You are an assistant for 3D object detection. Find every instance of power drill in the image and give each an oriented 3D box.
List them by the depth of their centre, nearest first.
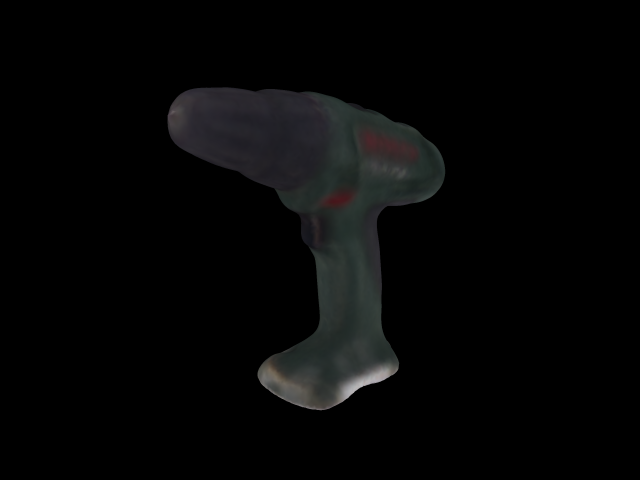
[{"bbox_3d":[0.004,0.001,0.400,0.075,0.208,0.230,14,20,42],"label":"power drill"}]
